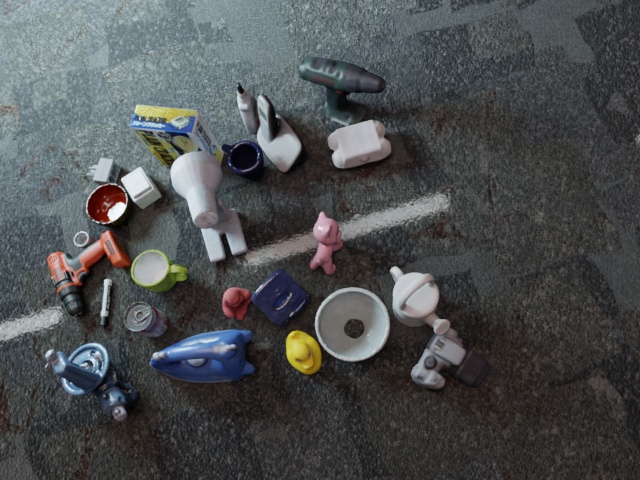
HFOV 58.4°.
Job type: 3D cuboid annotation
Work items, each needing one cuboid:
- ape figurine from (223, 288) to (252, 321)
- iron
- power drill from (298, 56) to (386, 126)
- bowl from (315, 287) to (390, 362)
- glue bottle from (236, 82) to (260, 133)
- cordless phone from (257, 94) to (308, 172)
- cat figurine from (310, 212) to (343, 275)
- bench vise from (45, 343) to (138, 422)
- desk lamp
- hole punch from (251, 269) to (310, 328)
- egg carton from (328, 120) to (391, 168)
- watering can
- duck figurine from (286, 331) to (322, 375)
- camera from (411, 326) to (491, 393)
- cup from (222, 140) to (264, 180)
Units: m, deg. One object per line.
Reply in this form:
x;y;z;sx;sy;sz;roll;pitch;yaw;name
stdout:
-0.198;0.141;1.341;0.078;0.092;0.076;-29;70;-3;ape figurine
-0.282;0.260;1.285;0.258;0.141;0.118;-7;71;5;iron
0.060;-0.369;1.416;0.229;0.208;0.076;24;76;14;power drill
0.076;0.196;1.297;0.167;0.075;0.167;-2;71;7;bowl
-0.187;-0.346;1.459;0.037;0.173;0.078;-3;71;7;glue bottle
-0.105;-0.266;1.415;0.094;0.185;0.147;-38;71;-6;cordless phone
0.012;0.005;1.346;0.067;0.118;0.128;12;73;11;cat figurine
-0.495;0.299;1.257;0.207;0.220;0.121;27;77;15;bench vise
-0.261;-0.078;1.357;0.118;0.214;0.203;-20;70;0;desk lamp
-0.089;0.136;1.329;0.101;0.091;0.109;41;81;18;hole punch
0.099;-0.238;1.442;0.150;0.069;0.107;-16;70;2;egg carton
0.214;0.127;1.239;0.172;0.194;0.101;30;78;16;watering can
-0.041;0.250;1.288;0.077;0.086;0.104;-30;70;-3;duck figurine
0.286;0.271;1.232;0.136;0.101;0.143;31;78;16;camera
-0.191;-0.197;1.451;0.117;0.095;0.092;27;77;15;cup
